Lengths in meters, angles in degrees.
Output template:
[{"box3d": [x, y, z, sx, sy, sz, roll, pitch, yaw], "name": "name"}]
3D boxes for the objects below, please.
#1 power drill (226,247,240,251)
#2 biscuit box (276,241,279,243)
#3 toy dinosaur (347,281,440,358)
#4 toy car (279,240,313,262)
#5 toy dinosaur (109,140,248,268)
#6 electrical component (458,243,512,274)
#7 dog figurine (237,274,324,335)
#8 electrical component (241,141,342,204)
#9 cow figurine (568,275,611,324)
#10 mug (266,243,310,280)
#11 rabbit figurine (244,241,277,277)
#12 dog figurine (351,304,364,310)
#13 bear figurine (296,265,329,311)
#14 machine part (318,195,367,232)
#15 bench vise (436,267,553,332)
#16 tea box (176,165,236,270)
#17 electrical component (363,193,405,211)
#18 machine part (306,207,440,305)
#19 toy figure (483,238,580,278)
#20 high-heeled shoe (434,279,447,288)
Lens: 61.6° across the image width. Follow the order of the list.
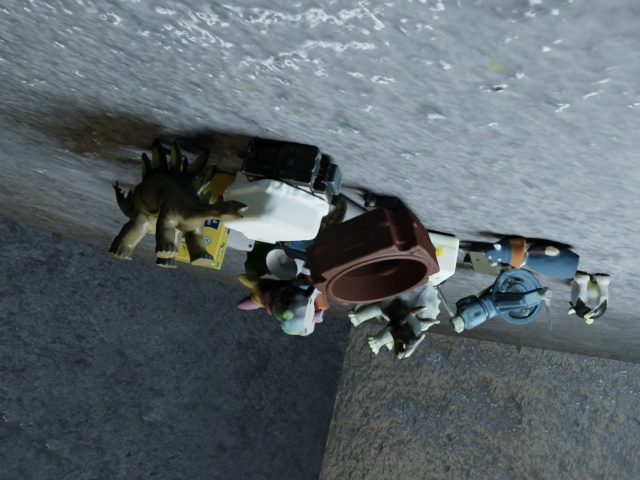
[{"box3d": [-0.279, -0.027, 1.265, 0.232, 0.086, 0.207, 11, 174, 1], "name": "power drill"}, {"box3d": [-0.016, -0.012, 1.157, 0.203, 0.062, 0.059, 12, 170, 9], "name": "biscuit box"}, {"box3d": [0.191, 0.152, 1.185, 0.192, 0.131, 0.404, -31, 172, 18], "name": "toy dinosaur"}, {"box3d": [-0.002, -0.003, 1.077, 0.162, 0.103, 0.109, 18, 159, 21], "name": "toy car"}, {"box3d": [-0.259, -0.056, 0.879, 0.472, 0.198, 0.105, 0, 164, 46], "name": "toy dinosaur"}, {"box3d": [0.326, 0.033, 1.053, 0.102, 0.045, 0.078, 0, 134, 40], "name": "electrical component"}, {"box3d": [-0.103, 0.139, 1.231, 0.219, 0.108, 0.191, 6, -167, 20], "name": "dog figurine"}, {"box3d": [-0.036, -0.096, 0.796, 0.134, 0.058, 0.115, 11, 171, 9], "name": "electrical component"}, {"box3d": [0.558, 0.130, 1.117, 0.068, 0.098, 0.167, 2, 165, 20], "name": "cow figurine"}, {"box3d": [-0.052, 0.034, 1.227, 0.110, 0.107, 0.080, 18, 125, 15], "name": "mug"}, {"box3d": [-0.090, 0.035, 1.350, 0.170, 0.121, 0.159, -4, 168, 14], "name": "rabbit figurine"}, {"box3d": [0.090, 0.060, 1.275, 0.121, 0.191, 0.172, -44, 158, 23], "name": "dog figurine"}, {"box3d": [0.029, 0.098, 1.363, 0.196, 0.131, 0.120, -9, -175, -40], "name": "bear figurine"}, {"box3d": [0.063, -0.022, 0.988, 0.079, 0.079, 0.243, 4, 166, 38], "name": "machine part"}, {"box3d": [0.390, 0.129, 1.132, 0.224, 0.129, 0.240, -12, 174, -14], "name": "bench vise"}, {"box3d": [-0.211, -0.040, 0.978, 0.098, 0.169, 0.068, 11, 168, 3], "name": "tea box"}, {"box3d": [0.111, -0.056, 0.906, 0.063, 0.021, 0.094, 5, 165, 33], "name": "electrical component"}, {"box3d": [0.094, 0.037, 0.935, 0.201, 0.087, 0.201, -22, 151, 19], "name": "machine part"}, {"box3d": [0.368, 0.029, 0.943, 0.155, 0.064, 0.058, 14, -153, 17], "name": "toy figure"}, {"box3d": [0.193, 0.096, 1.335, 0.249, 0.086, 0.145, -10, -178, 18], "name": "high-heeled shoe"}]
